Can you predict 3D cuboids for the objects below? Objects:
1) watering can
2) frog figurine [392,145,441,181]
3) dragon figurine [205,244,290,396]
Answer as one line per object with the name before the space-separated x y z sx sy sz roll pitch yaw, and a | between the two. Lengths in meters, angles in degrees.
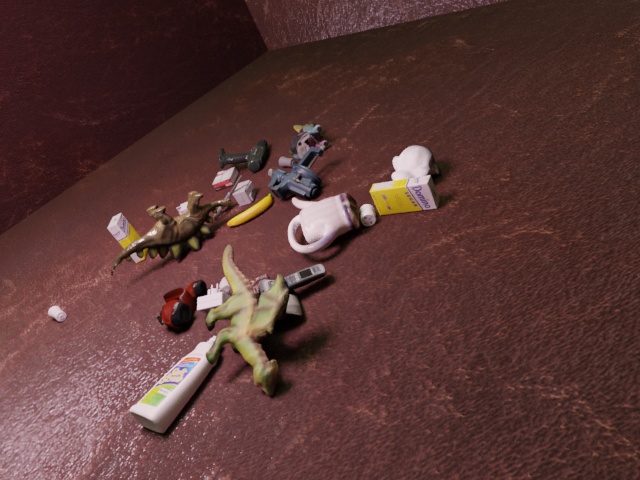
watering can | 0.005 -0.078 1.553 0.224 0.102 0.355 -22 31 8
frog figurine | 0.267 -0.211 1.544 0.161 0.120 0.139 -29 48 -26
dragon figurine | -0.154 0.156 1.210 0.240 0.121 0.419 -25 57 33
